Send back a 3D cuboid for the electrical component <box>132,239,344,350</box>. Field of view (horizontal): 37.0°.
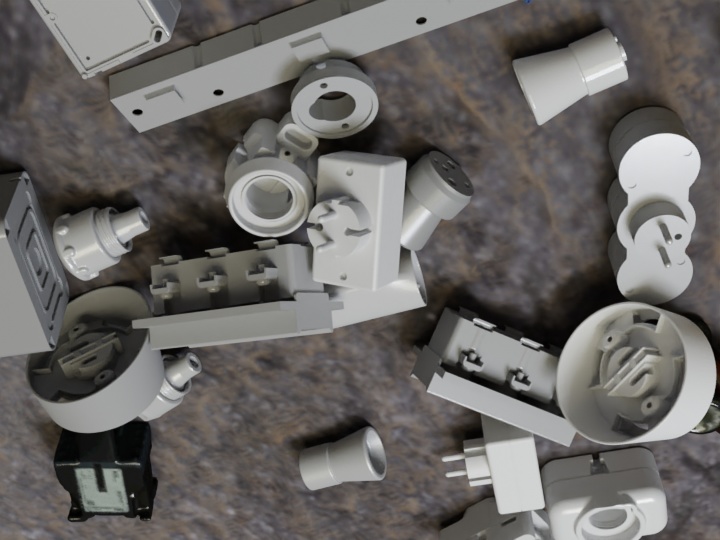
[{"bbox_3d":[-0.084,0.018,0.737,0.121,0.079,0.063,-8,85,29],"label":"electrical component"}]

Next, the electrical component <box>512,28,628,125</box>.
[{"bbox_3d":[0.133,-0.123,0.672,0.065,0.044,0.044,-23,123,10],"label":"electrical component"}]

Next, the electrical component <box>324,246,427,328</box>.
[{"bbox_3d":[0.000,0.000,0.760,0.077,0.043,0.079,-14,125,10],"label":"electrical component"}]

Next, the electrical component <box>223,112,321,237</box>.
[{"bbox_3d":[-0.059,-0.058,0.709,0.058,0.057,0.078,31,121,-21],"label":"electrical component"}]

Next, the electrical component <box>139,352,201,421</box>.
[{"bbox_3d":[-0.150,0.085,0.823,0.062,0.043,0.043,-32,120,20],"label":"electrical component"}]

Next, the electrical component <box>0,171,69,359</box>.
[{"bbox_3d":[-0.248,-0.002,0.738,0.057,0.078,0.113,-8,126,2],"label":"electrical component"}]

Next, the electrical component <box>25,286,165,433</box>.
[{"bbox_3d":[-0.191,0.066,0.778,0.099,0.099,0.064,-7,132,5],"label":"electrical component"}]

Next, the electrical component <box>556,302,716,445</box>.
[{"bbox_3d":[0.193,0.072,0.747,0.064,0.099,0.099,9,129,-34],"label":"electrical component"}]

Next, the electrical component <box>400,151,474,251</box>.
[{"bbox_3d":[0.043,-0.047,0.725,0.045,0.045,0.055,34,119,-22],"label":"electrical component"}]

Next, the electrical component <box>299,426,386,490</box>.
[{"bbox_3d":[-0.016,0.156,0.878,0.065,0.044,0.044,-17,125,18],"label":"electrical component"}]

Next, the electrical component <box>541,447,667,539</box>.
[{"bbox_3d":[0.203,0.191,0.892,0.095,0.059,0.053,-10,126,7],"label":"electrical component"}]

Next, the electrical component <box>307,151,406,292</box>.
[{"bbox_3d":[-0.009,-0.029,0.684,0.047,0.076,0.083,10,106,24],"label":"electrical component"}]

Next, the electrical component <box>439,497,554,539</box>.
[{"bbox_3d":[0.118,0.235,0.926,0.089,0.055,0.050,-32,120,21],"label":"electrical component"}]

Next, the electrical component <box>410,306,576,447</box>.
[{"bbox_3d":[0.109,0.077,0.801,0.121,0.079,0.063,23,94,-16],"label":"electrical component"}]

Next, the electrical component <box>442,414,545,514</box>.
[{"bbox_3d":[0.105,0.154,0.872,0.076,0.047,0.083,-10,126,7],"label":"electrical component"}]

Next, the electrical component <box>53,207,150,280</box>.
[{"bbox_3d":[-0.177,-0.024,0.743,0.062,0.048,0.048,-23,124,8],"label":"electrical component"}]

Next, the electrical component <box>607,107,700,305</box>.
[{"bbox_3d":[0.198,-0.031,0.718,0.052,0.073,0.138,-6,126,4],"label":"electrical component"}]

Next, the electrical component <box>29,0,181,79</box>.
[{"bbox_3d":[-0.155,-0.172,0.622,0.062,0.061,0.096,-21,124,15],"label":"electrical component"}]
